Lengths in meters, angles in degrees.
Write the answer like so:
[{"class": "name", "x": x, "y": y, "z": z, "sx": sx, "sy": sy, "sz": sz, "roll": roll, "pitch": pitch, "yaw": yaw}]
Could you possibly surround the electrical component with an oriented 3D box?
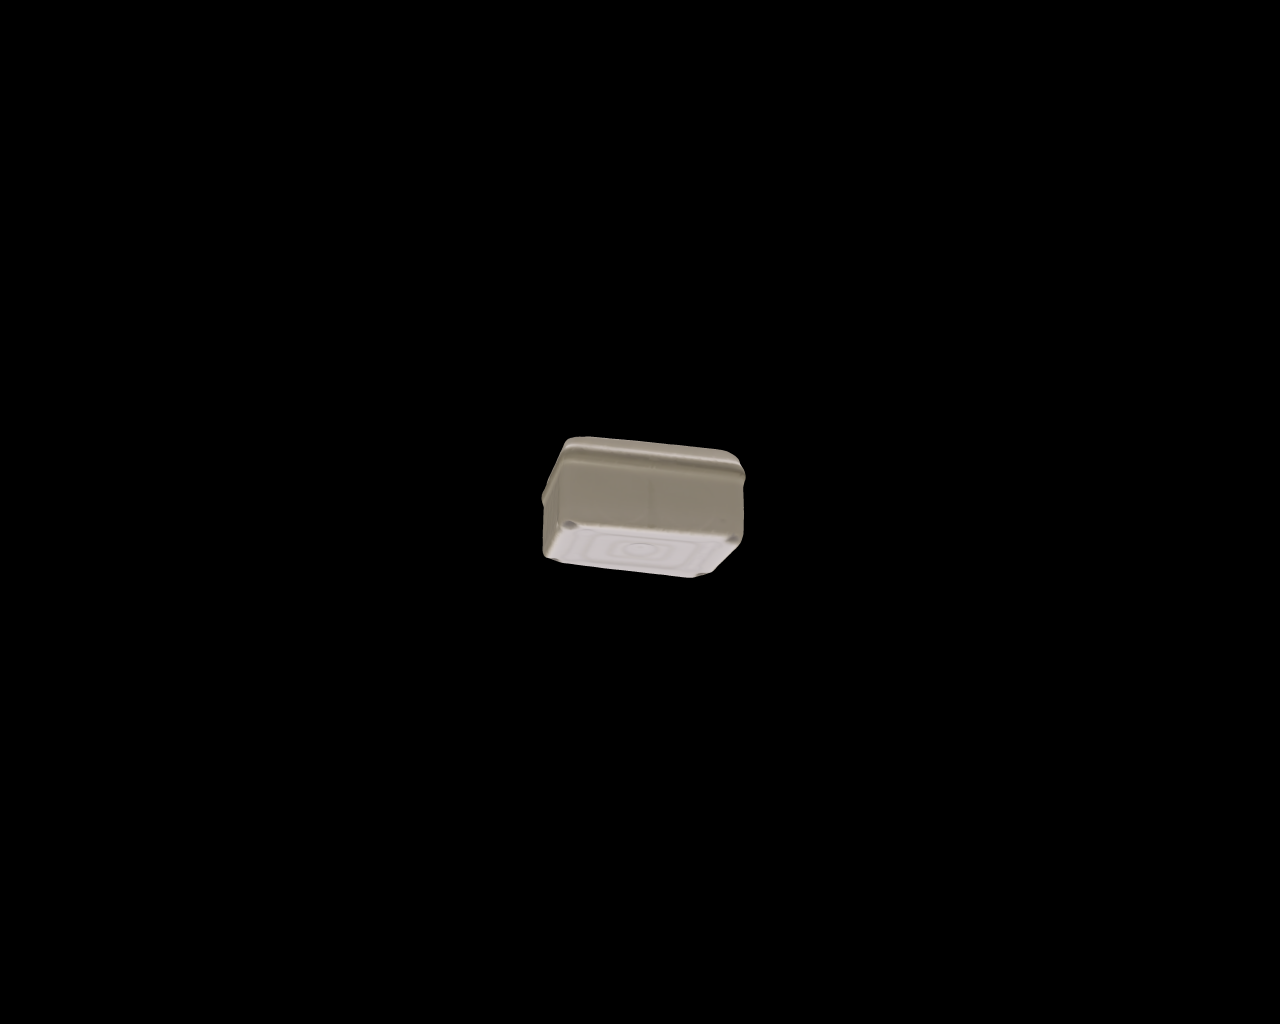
[{"class": "electrical component", "x": 0.001, "y": -0.003, "z": 0.650, "sx": 0.113, "sy": 0.057, "sz": 0.078, "roll": 6, "pitch": -23, "yaw": -14}]
